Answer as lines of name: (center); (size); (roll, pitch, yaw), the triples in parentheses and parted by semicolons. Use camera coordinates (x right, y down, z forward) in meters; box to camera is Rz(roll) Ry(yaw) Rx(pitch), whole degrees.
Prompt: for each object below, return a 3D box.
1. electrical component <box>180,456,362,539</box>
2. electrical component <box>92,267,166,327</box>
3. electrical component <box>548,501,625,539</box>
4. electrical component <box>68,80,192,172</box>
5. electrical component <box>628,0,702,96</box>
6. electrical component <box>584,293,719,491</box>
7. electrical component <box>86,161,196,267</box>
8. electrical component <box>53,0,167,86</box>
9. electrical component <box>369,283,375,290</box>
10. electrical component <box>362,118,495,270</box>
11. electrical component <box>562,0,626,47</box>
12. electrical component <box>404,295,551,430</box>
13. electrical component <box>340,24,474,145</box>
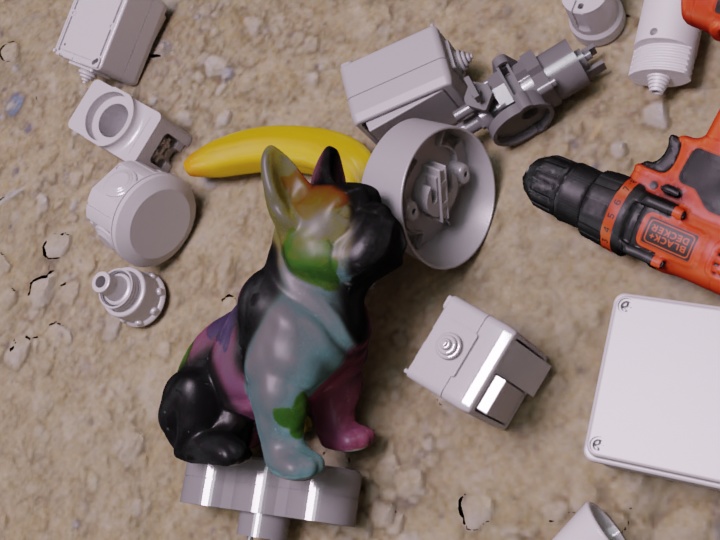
electrical component: (-0.068, 0.174, 0.772); (0.138, 0.052, 0.073); (2, 75, 26)
electrical component: (-0.192, 0.018, 0.876); (0.048, 0.062, 0.048); (-8, 71, 23)
electrical component: (0.133, 0.183, 0.681); (0.065, 0.044, 0.044); (-40, 61, 14)
electrical component: (-0.202, -0.122, 0.929); (0.089, 0.056, 0.050); (30, 88, 30)
electrical component: (0.215, -0.161, 0.750); (0.043, 0.043, 0.081); (9, 78, 28)
electrical component: (0.207, 0.078, 0.670); (0.109, 0.056, 0.108); (8, 78, 27)
electrical component: (-0.179, -0.047, 0.881); (0.051, 0.080, 0.080); (29, 87, 35)
electrical component: (-0.224, -0.210, 0.969); (0.062, 0.061, 0.096); (24, 93, 29)
electrical component: (0.000, 0.000, 0.806); (0.035, 0.035, 0.061); (5, 78, 27)
electrical component: (0.049, -0.057, 0.767); (0.064, 0.099, 0.099); (26, 86, 36)
electrical component: (0.168, -0.190, 0.780); (0.040, 0.046, 0.040); (-8, 71, 23)
electrical component: (0.079, 0.063, 0.712); (0.061, 0.096, 0.061); (30, 88, 30)
electrical component: (0.043, -0.135, 0.813); (0.096, 0.062, 0.061); (-21, 66, 18)
